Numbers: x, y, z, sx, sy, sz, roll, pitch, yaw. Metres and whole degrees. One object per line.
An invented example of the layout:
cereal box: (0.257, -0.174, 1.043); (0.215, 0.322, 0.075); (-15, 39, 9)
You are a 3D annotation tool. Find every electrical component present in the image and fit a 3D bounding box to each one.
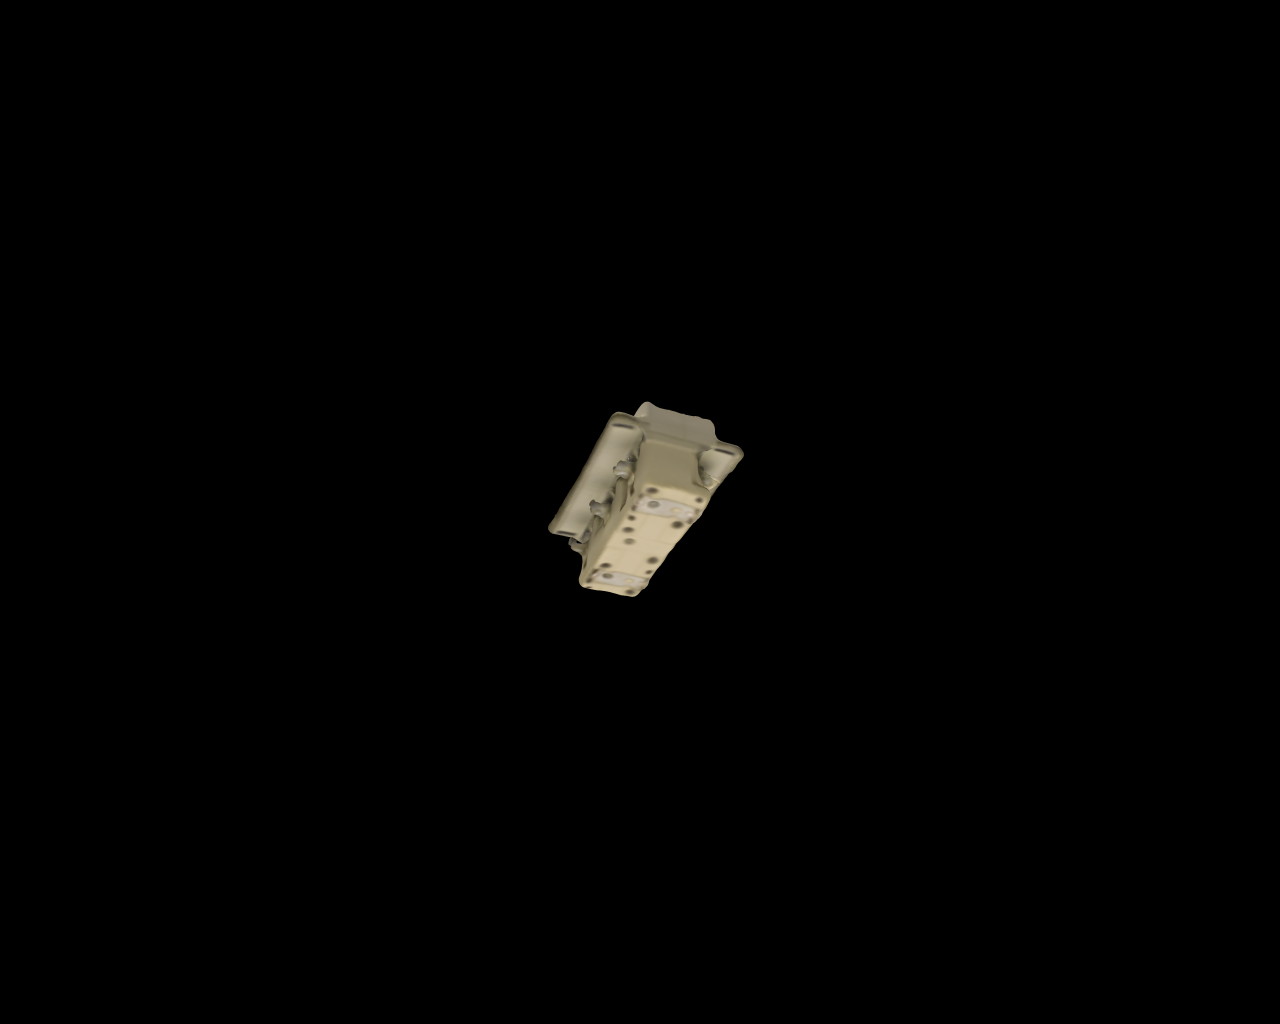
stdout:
electrical component: (0.001, -0.003, 0.650); (0.079, 0.063, 0.121); (13, -38, -18)
